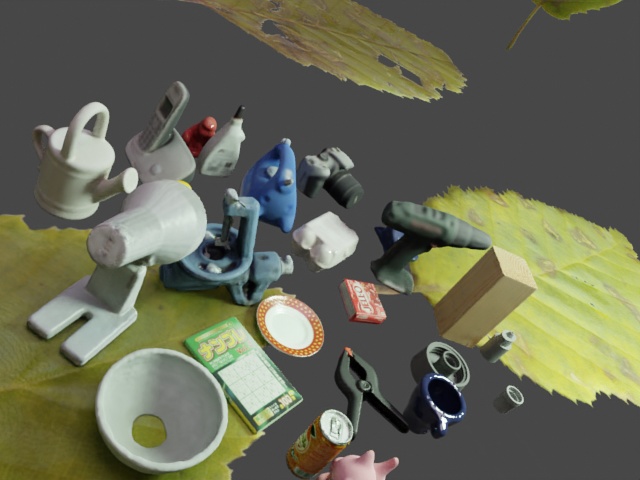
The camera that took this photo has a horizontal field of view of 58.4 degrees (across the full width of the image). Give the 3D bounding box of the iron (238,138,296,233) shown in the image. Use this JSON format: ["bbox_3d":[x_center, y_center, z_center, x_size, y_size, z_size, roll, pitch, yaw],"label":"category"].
[{"bbox_3d":[-0.091,-0.139,1.198,0.119,0.141,0.258,20,37,-21],"label":"iron"}]

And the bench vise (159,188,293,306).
[{"bbox_3d":[-0.132,0.004,0.925,0.208,0.219,0.121,-5,51,-43],"label":"bench vise"}]

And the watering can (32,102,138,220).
[{"bbox_3d":[-0.370,-0.130,0.904,0.173,0.194,0.101,21,37,-20],"label":"watering can"}]

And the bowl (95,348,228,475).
[{"bbox_3d":[-0.207,0.227,0.727,0.168,0.074,0.167,23,37,-18],"label":"bowl"}]

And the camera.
[{"bbox_3d":[0.034,-0.144,1.346,0.136,0.100,0.144,48,36,17],"label":"camera"}]

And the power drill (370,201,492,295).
[{"bbox_3d":[0.213,0.017,1.212,0.230,0.208,0.075,26,35,-13],"label":"power drill"}]

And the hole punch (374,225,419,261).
[{"bbox_3d":[0.199,-0.015,1.342,0.109,0.091,0.101,10,42,-32],"label":"hole punch"}]

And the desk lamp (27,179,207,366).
[{"bbox_3d":[-0.267,0.032,0.784,0.118,0.213,0.203,36,34,1],"label":"desk lamp"}]

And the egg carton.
[{"bbox_3d":[0.011,0.004,1.179,0.107,0.069,0.151,43,35,10],"label":"egg carton"}]

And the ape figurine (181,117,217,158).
[{"bbox_3d":[-0.247,-0.219,1.204,0.078,0.092,0.076,26,36,-14],"label":"ape figurine"}]

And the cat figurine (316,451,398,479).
[{"bbox_3d":[0.055,0.329,0.791,0.128,0.117,0.067,2,47,-39],"label":"cat figurine"}]

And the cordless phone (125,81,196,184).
[{"bbox_3d":[-0.277,-0.186,1.058,0.094,0.185,0.147,-11,55,-46],"label":"cordless phone"}]

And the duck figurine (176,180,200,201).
[{"bbox_3d":[-0.264,-0.071,1.019,0.105,0.086,0.077,19,38,-23],"label":"duck figurine"}]

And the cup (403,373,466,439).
[{"bbox_3d":[0.183,0.295,0.958,0.092,0.095,0.118,29,35,-10],"label":"cup"}]

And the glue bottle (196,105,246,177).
[{"bbox_3d":[-0.188,-0.202,1.162,0.078,0.173,0.037,4,45,-37],"label":"glue bottle"}]
